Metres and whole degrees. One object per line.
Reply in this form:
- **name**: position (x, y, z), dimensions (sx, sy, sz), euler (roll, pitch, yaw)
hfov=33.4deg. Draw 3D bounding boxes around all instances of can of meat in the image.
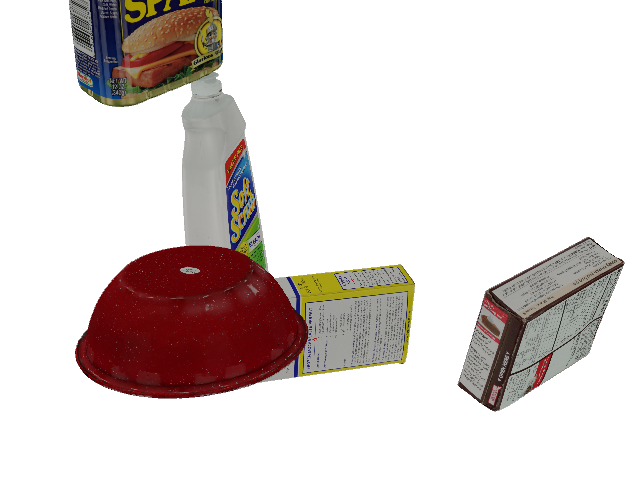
- **can of meat**: position (-0.108, -0.141, 0.668), dimensions (0.101, 0.084, 0.058), euler (-29, 46, -36)

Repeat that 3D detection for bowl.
- **bowl**: position (-0.089, 0.045, 0.733), dimensions (0.162, 0.055, 0.162), euler (-2, 22, 1)

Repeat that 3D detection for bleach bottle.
- **bleach bottle**: position (-0.109, -0.049, 1.120), dimensions (0.068, 0.251, 0.102), euler (6, 27, 26)

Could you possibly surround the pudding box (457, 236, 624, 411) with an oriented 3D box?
- **pudding box**: position (0.152, 0.057, 0.737), dimensions (0.113, 0.090, 0.039), euler (-25, 48, -36)

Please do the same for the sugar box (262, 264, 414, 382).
- **sugar box**: position (-0.003, 0.078, 1.001), dimensions (0.176, 0.093, 0.048), euler (-4, 28, -13)
